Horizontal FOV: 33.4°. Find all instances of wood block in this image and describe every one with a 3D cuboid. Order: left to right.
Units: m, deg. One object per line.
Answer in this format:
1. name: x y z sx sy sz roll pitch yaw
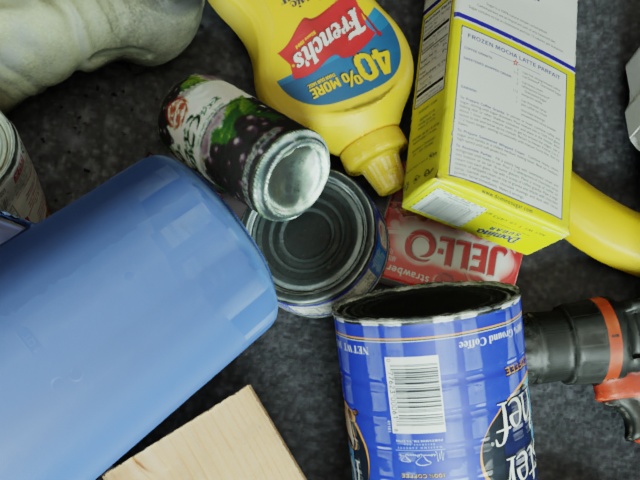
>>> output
1. wood block: -0.025 0.192 0.577 0.090 0.090 0.206 -31 84 -11

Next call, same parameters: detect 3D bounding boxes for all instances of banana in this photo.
1. banana: 0.206 -0.009 0.665 0.198 0.037 0.069 26 78 -1

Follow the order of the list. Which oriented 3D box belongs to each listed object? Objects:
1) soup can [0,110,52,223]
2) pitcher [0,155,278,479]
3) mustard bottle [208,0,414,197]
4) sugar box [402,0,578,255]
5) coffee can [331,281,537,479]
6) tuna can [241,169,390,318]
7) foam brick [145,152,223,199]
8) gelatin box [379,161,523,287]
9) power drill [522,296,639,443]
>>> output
1. soup can: -0.188 -0.024 0.585 0.068 0.102 0.068 1 64 -1
2. pitcher: -0.148 0.057 0.509 0.242 0.149 0.145 -38 49 -19
3. mustard bottle: 0.002 -0.113 0.647 0.096 0.058 0.192 -24 80 -15
4. sugar box: 0.104 -0.089 0.636 0.093 0.048 0.176 20 60 -23
5. coffee can: 0.064 0.100 0.580 0.102 0.103 0.140 -8 96 -8
6. tuna can: -0.004 0.001 0.627 0.086 0.033 0.086 -5 73 15
7. foam brick: -0.097 -0.003 0.623 0.051 0.053 0.078 31 77 0
8. gelatin box: 0.080 0.001 0.653 0.089 0.030 0.073 18 79 -2
9. power drill: 0.189 0.125 0.628 0.184 0.057 0.187 -6 80 -8
